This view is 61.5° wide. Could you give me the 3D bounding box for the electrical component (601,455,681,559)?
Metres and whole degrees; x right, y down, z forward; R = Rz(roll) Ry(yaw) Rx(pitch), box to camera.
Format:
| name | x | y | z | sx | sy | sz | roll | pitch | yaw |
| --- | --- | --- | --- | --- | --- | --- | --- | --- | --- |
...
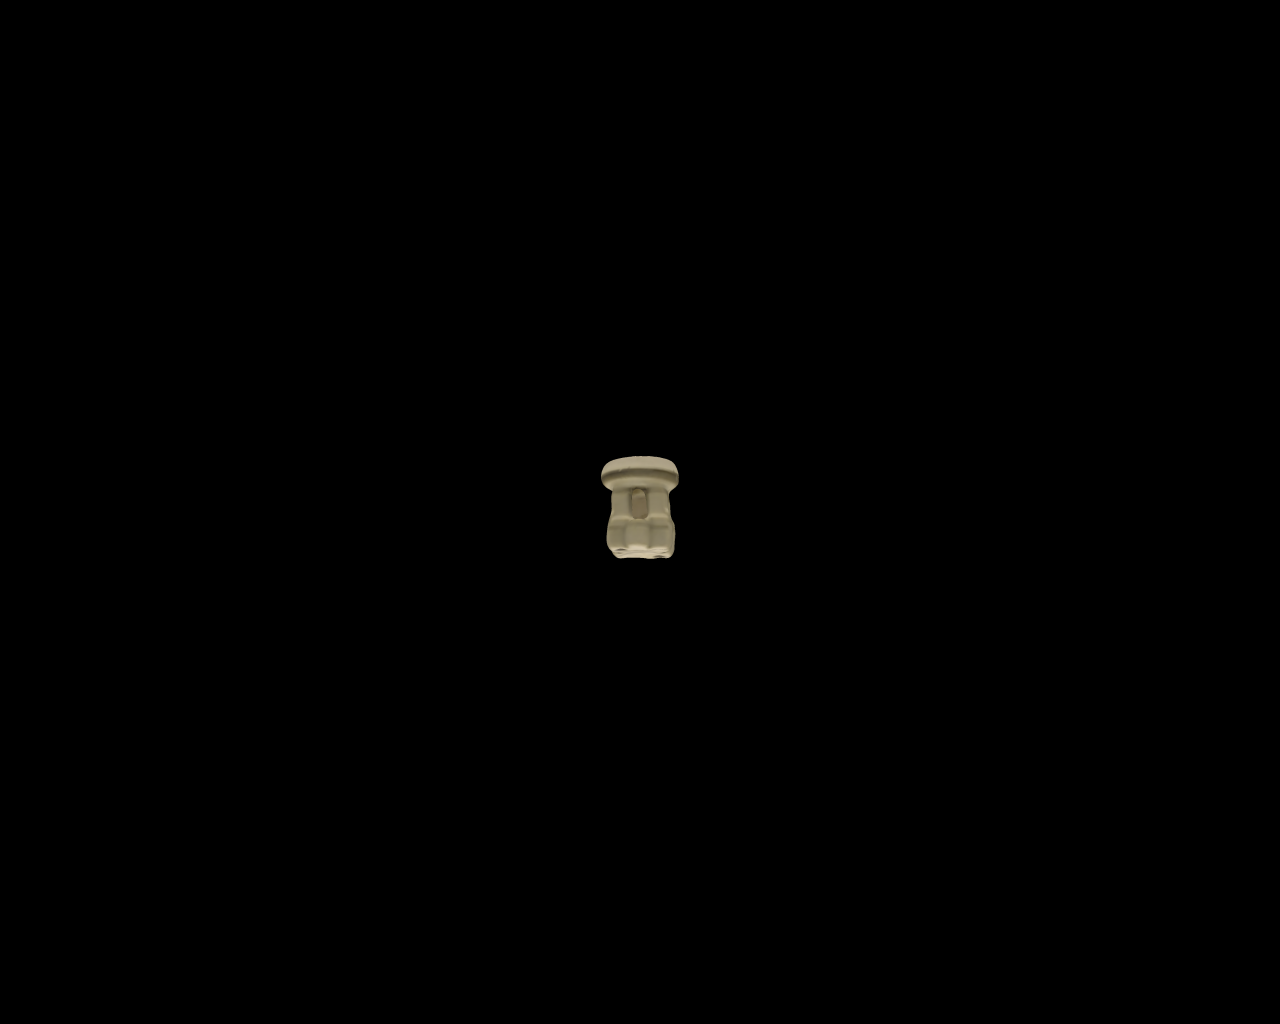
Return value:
| name | x | y | z | sx | sy | sz | roll | pitch | yaw |
| --- | --- | --- | --- | --- | --- | --- | --- | --- | --- |
| electrical component | 0.001 | -0.003 | 0.650 | 0.048 | 0.055 | 0.066 | -1 | -11 | 4 |
